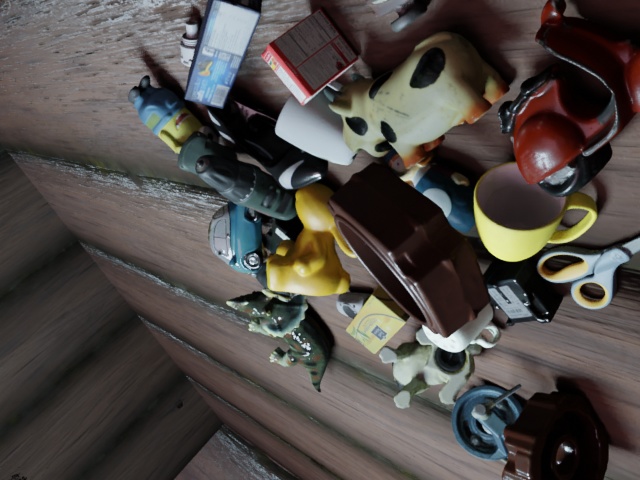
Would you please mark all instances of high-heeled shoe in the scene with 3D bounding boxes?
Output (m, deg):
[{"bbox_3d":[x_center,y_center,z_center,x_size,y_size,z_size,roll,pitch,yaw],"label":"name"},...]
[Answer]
[{"bbox_3d":[-0.082,-0.155,0.770,0.145,0.086,0.249,46,169,-30],"label":"high-heeled shoe"}]

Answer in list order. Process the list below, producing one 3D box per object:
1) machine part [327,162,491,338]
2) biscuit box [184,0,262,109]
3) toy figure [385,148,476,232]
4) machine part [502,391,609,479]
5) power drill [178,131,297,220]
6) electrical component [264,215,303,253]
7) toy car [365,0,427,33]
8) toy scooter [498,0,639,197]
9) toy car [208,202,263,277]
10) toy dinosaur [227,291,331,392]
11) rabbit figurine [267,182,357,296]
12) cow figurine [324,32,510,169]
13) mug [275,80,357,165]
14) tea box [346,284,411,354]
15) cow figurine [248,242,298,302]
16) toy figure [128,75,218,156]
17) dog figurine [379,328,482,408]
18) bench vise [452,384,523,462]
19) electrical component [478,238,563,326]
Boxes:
[{"bbox_3d":[0.107,0.015,0.681,0.201,0.087,0.201,46,172,45],"label":"machine part"},{"bbox_3d":[-0.130,-0.257,0.708,0.059,0.063,0.202,11,155,-20],"label":"biscuit box"},{"bbox_3d":[0.131,-0.075,0.646,0.154,0.058,0.064,42,113,9],"label":"toy figure"},{"bbox_3d":[0.336,0.305,0.765,0.179,0.179,0.056,54,154,-16],"label":"machine part"},{"bbox_3d":[-0.147,-0.111,0.869,0.208,0.086,0.232,25,-178,42],"label":"power drill"},{"bbox_3d":[-0.044,0.011,0.993,0.115,0.058,0.134,43,152,9],"label":"electrical component"},{"bbox_3d":[0.095,-0.251,0.459,0.089,0.053,0.202,50,151,-16],"label":"toy car"},{"bbox_3d":[0.212,-0.123,0.450,0.135,0.075,0.184,43,149,2],"label":"toy scooter"},{"bbox_3d":[-0.158,-0.011,1.007,0.109,0.103,0.161,-113,20,-67],"label":"toy car"},{"bbox_3d":[-0.046,0.226,1.238,0.192,0.131,0.404,0,135,54],"label":"toy dinosaur"},{"bbox_3d":[-0.002,-0.003,0.841,0.163,0.122,0.173,9,102,19],"label":"rabbit figurine"},{"bbox_3d":[0.086,-0.147,0.572,0.127,0.085,0.195,54,146,-3],"label":"cow figurine"},{"bbox_3d":[0.012,-0.153,0.686,0.107,0.081,0.109,32,136,0],"label":"mug"},{"bbox_3d":[0.112,0.109,0.874,0.068,0.098,0.169,40,150,9],"label":"tea box"},{"bbox_3d":[-0.106,0.060,1.101,0.168,0.098,0.068,29,155,26],"label":"cow figurine"},{"bbox_3d":[-0.261,-0.207,0.967,0.180,0.082,0.089,42,173,-10],"label":"toy figure"},{"bbox_3d":[0.198,0.211,0.932,0.172,0.121,0.190,-10,169,17],"label":"dog figurine"},{"bbox_3d":[0.297,0.314,0.857,0.224,0.129,0.240,47,178,40],"label":"bench vise"},{"bbox_3d":[0.239,0.050,0.676,0.119,0.048,0.075,50,151,-12],"label":"electrical component"}]
